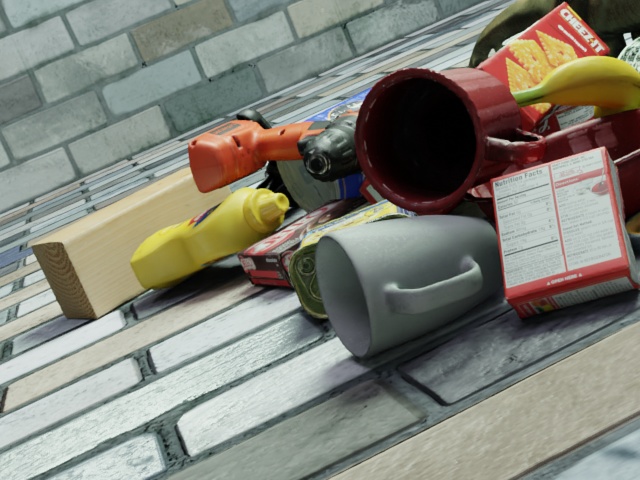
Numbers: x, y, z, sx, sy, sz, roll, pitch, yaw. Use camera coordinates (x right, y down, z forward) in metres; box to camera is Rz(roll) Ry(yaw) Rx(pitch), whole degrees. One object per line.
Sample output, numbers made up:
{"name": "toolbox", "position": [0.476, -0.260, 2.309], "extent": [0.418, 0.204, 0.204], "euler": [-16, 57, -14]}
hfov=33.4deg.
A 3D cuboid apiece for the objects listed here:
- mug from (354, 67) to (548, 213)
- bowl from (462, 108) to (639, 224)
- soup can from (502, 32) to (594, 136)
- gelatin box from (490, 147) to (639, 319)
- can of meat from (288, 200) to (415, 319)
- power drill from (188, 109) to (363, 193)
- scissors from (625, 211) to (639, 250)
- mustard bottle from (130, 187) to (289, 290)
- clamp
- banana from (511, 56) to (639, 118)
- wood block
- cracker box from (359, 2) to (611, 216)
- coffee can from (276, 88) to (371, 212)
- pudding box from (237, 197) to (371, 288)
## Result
{"name": "mug", "position": [0.093, -0.069, 0.703], "extent": [0.117, 0.093, 0.081], "euler": [11, 18, 32]}
{"name": "bowl", "position": [0.183, -0.038, 0.743], "extent": [0.162, 0.055, 0.162], "euler": [-22, 13, 5]}
{"name": "soup can", "position": [0.226, -0.156, 1.046], "extent": [0.068, 0.102, 0.068], "euler": [-22, 13, 5]}
{"name": "gelatin box", "position": [0.144, -0.005, 0.632], "extent": [0.073, 0.030, 0.089], "euler": [-17, 53, 24]}
{"name": "can of meat", "position": [0.031, 0.011, 0.808], "extent": [0.102, 0.057, 0.084], "euler": [-21, 11, 7]}
{"name": "power drill", "position": [-0.023, -0.082, 0.973], "extent": [0.188, 0.057, 0.184], "euler": [-4, 14, 28]}
{"name": "scissors", "position": [0.257, -0.037, 0.699], "extent": [0.096, 0.016, 0.201], "euler": [-15, 15, 32]}
{"name": "mustard bottle", "position": [-0.097, -0.007, 1.035], "extent": [0.192, 0.058, 0.096], "euler": [-23, 5, 44]}
{"name": "clamp", "position": [-0.042, -0.084, 1.184], "extent": [0.036, 0.165, 0.209], "euler": [29, 33, 27]}
{"name": "banana", "position": [0.212, -0.112, 0.811], "extent": [0.070, 0.037, 0.197], "euler": [-8, -5, 34]}
{"name": "wood block", "position": [-0.196, -0.001, 1.171], "extent": [0.205, 0.091, 0.090], "euler": [-32, 15, -33]}
{"name": "cracker box", "position": [0.149, -0.105, 0.929], "extent": [0.164, 0.072, 0.213], "euler": [-46, -5, 39]}
{"name": "coffee can", "position": [0.038, -0.097, 1.128], "extent": [0.140, 0.103, 0.103], "euler": [-29, 14, -26]}
{"name": "pudding box", "position": [-0.006, 0.001, 0.947], "extent": [0.113, 0.039, 0.090], "euler": [-28, 13, -25]}
